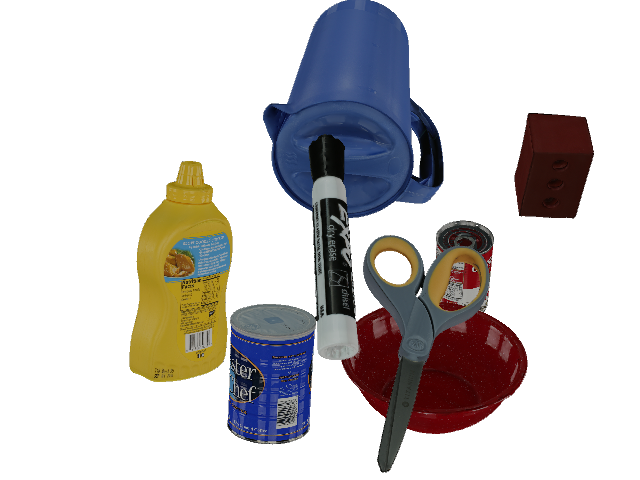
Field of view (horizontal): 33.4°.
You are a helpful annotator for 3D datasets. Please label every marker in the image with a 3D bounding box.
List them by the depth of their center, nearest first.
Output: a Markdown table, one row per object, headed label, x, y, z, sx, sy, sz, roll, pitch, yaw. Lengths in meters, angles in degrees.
| label | x | y | z | sx | sy | sz | roll | pitch | yaw |
| --- | --- | --- | --- | --- | --- | --- | --- | --- | --- |
| marker | 0.005 | 0.000 | 0.519 | 0.020 | 0.121 | 0.020 | -2 | -31 | -2 |

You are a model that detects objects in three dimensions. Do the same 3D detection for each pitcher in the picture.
| label | x | y | z | sx | sy | sz | roll | pitch | yaw |
| --- | --- | --- | --- | --- | --- | --- | --- | --- | --- |
| pitcher | 0.041 | -0.139 | 1.079 | 0.145 | 0.149 | 0.242 | -10 | 37 | 16 |

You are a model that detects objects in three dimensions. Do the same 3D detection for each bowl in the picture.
| label | x | y | z | sx | sy | sz | roll | pitch | yaw |
| --- | --- | --- | --- | --- | --- | --- | --- | --- | --- |
| bowl | 0.098 | 0.119 | 0.939 | 0.162 | 0.055 | 0.162 | 0 | 32 | 0 |

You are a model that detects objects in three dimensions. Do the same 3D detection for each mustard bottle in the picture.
| label | x | y | z | sx | sy | sz | roll | pitch | yaw |
| --- | --- | --- | --- | --- | --- | --- | --- | --- | --- |
| mustard bottle | -0.121 | 0.025 | 0.952 | 0.058 | 0.192 | 0.096 | 17 | 18 | 40 |

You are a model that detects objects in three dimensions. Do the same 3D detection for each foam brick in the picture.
| label | x | y | z | sx | sy | sz | roll | pitch | yaw |
| --- | --- | --- | --- | --- | --- | --- | --- | --- | --- |
| foam brick | 0.204 | -0.065 | 0.938 | 0.053 | 0.051 | 0.078 | 3 | -44 | 1 |

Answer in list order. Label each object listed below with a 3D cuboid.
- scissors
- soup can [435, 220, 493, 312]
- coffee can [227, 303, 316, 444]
| label | x | y | z | sx | sy | sz | roll | pitch | yaw |
| --- | --- | --- | --- | --- | --- | --- | --- | --- | --- |
| scissors | 0.046 | 0.058 | 0.690 | 0.096 | 0.016 | 0.201 | 26 | 44 | 16 |
| soup can | 0.171 | 0.037 | 1.284 | 0.068 | 0.102 | 0.068 | -1 | 37 | 1 |
| coffee can | -0.060 | 0.160 | 1.289 | 0.103 | 0.140 | 0.103 | 3 | 17 | -1 |
